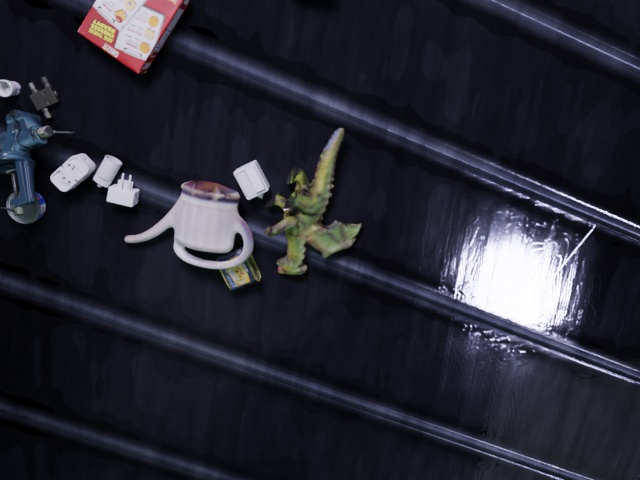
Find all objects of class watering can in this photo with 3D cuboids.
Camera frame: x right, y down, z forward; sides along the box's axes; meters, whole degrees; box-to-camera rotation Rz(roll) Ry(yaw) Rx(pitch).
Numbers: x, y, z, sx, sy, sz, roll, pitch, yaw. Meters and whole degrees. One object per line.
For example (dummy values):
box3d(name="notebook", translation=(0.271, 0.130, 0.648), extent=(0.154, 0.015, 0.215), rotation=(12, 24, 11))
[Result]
box3d(name="watering can", translation=(-0.332, -0.047, 1.318), extent=(0.348, 0.105, 0.222), rotation=(12, 102, 7))

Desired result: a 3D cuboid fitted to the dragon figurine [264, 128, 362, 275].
box3d(name="dragon figurine", translation=(0.004, -0.068, 1.342), extent=(0.240, 0.124, 0.407), rotation=(35, 103, -28))
